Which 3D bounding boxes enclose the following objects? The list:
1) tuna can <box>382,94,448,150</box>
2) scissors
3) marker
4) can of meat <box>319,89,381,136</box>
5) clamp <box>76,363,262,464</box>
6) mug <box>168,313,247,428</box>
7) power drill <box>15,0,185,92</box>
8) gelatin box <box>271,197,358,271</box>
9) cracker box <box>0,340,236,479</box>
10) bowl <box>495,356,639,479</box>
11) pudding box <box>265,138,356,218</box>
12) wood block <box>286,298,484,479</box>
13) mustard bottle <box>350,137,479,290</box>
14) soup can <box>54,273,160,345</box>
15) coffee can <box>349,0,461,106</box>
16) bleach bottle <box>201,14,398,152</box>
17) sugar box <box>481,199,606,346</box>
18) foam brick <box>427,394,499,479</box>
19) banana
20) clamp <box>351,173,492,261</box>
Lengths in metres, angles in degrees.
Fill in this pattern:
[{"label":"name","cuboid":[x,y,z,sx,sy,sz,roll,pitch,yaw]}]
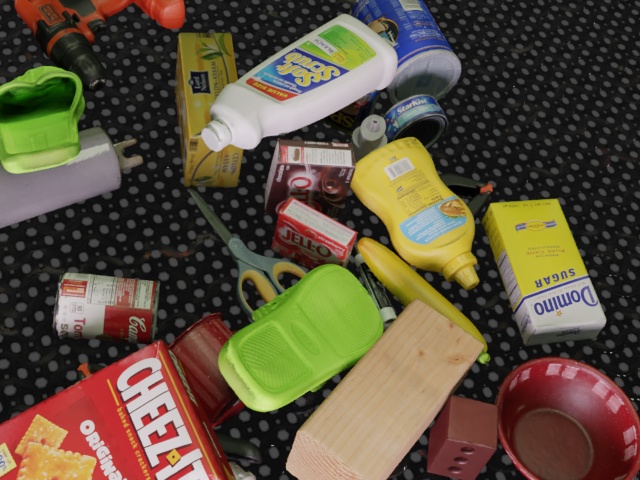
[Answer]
[{"label":"tuna can","cuboid":[0.115,-0.140,1.322,0.086,0.086,0.034,-17,61,-23]},{"label":"scissors","cuboid":[-0.076,0.010,1.216,0.096,0.016,0.202,-12,58,-21]},{"label":"marker","cuboid":[0.058,0.044,1.217,0.020,0.020,0.121,-11,57,-19]},{"label":"can of meat","cuboid":[0.026,-0.191,1.342,0.102,0.084,0.057,27,54,8]},{"label":"clamp","cuboid":[-0.164,0.190,1.030,0.164,0.036,0.210,-34,59,-6]},{"label":"mug","cuboid":[-0.100,0.130,1.083,0.081,0.093,0.117,45,39,15]},{"label":"power drill","cuboid":[-0.269,-0.278,1.360,0.187,0.057,0.184,-27,64,-28]},{"label":"gelatin box","cuboid":[-0.008,0.001,1.200,0.089,0.073,0.030,28,53,9]},{"label":"cracker box","cuboid":[-0.199,0.213,0.964,0.213,0.072,0.164,-28,62,-3]},{"label":"bowl","cuboid":[0.253,0.205,1.117,0.162,0.055,0.162,6,53,-8]},{"label":"pudding box","cuboid":[-0.013,-0.069,1.226,0.090,0.114,0.039,2,57,-10]},{"label":"wood block","cuboid":[0.066,0.168,1.083,0.090,0.091,0.205,35,55,14]},{"label":"mustard bottle","cuboid":[0.120,-0.023,1.215,0.096,0.058,0.192,-27,67,-18]},{"label":"soup can","cuboid":[-0.220,0.071,1.108,0.102,0.069,0.068,6,53,-7]},{"label":"coffee can","cuboid":[0.109,-0.256,1.395,0.102,0.103,0.140,-12,57,-20]},{"label":"bleach bottle","cuboid":[-0.028,-0.166,1.212,0.103,0.068,0.250,41,56,17]},{"label":"sugar box","cuboid":[0.260,0.035,1.250,0.093,0.048,0.176,-5,54,-15]},{"label":"foam brick","cuboid":[0.145,0.202,1.083,0.053,0.078,0.051,13,51,-3]},{"label":"banana","cuboid":[0.120,0.069,1.183,0.037,0.069,0.198,-44,69,-11]},{"label":"clamp","cuboid":[0.131,-0.030,1.276,0.171,0.039,0.120,-7,66,-12]}]
